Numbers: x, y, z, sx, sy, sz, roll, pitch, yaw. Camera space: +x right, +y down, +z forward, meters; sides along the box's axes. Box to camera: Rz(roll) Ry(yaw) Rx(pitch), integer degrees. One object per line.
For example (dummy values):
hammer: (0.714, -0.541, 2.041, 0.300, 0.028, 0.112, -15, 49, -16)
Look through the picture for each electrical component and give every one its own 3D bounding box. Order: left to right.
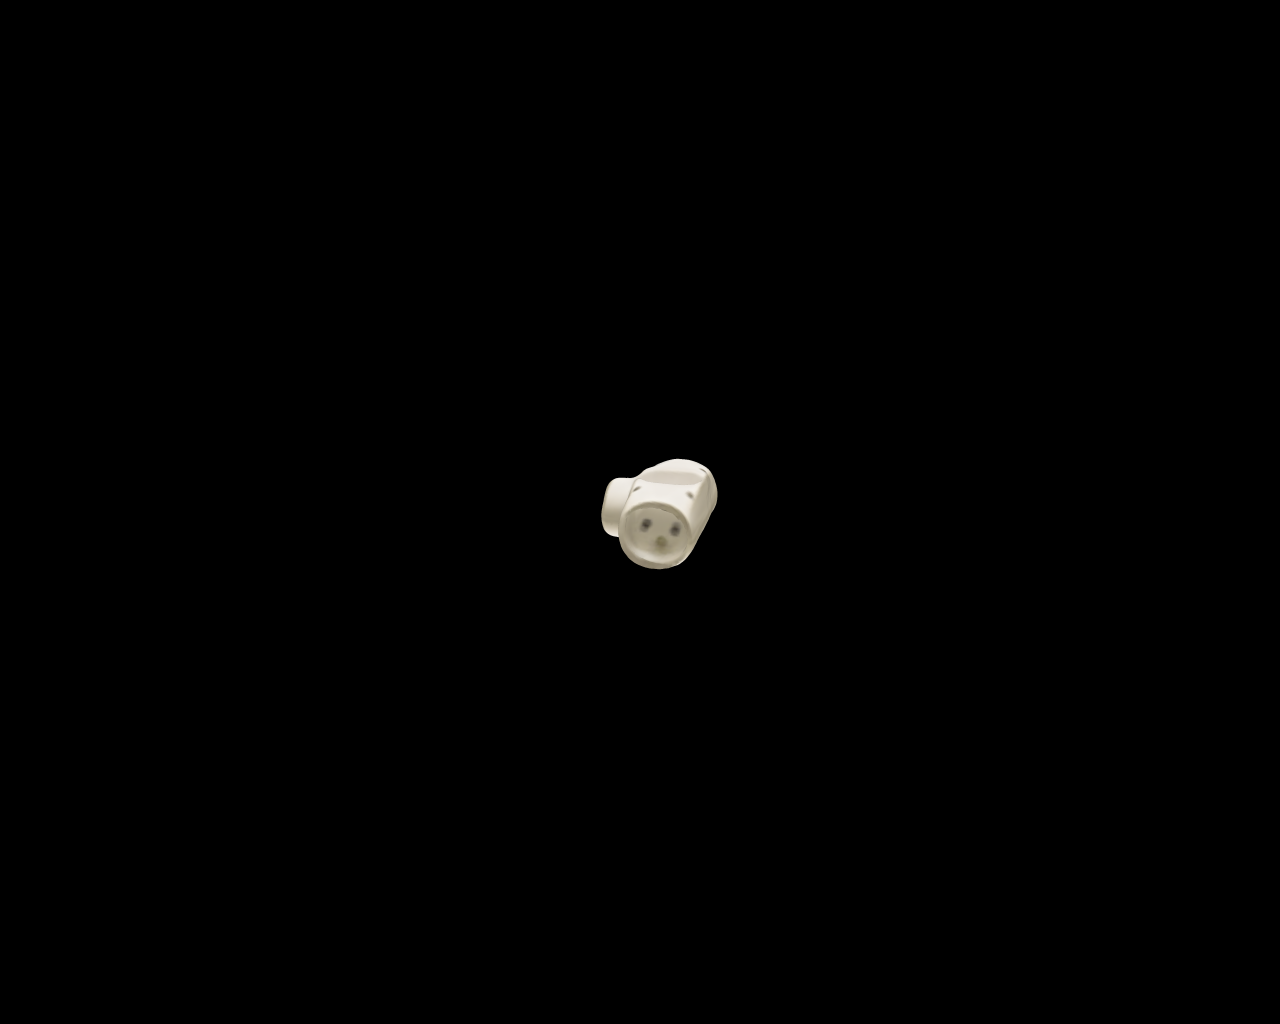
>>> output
electrical component: (0.001, -0.003, 0.650, 0.079, 0.043, 0.077, 6, 23, 14)
